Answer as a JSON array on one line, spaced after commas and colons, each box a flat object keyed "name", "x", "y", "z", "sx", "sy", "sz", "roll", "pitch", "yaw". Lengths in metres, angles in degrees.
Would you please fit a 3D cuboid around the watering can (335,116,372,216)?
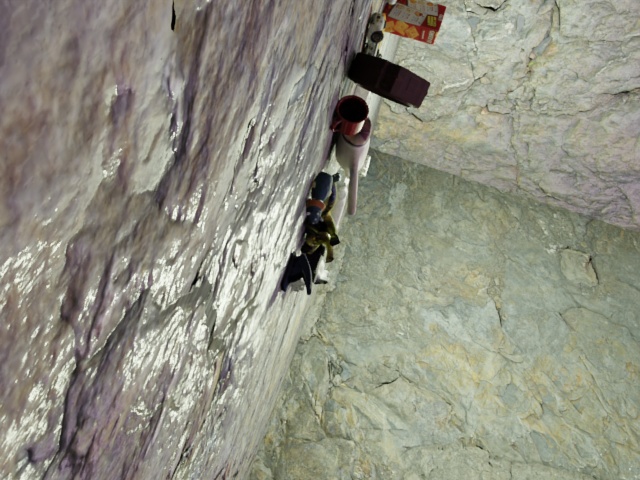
[{"name": "watering can", "x": 0.106, "y": -0.271, "z": 1.653, "sx": 0.219, "sy": 0.104, "sz": 0.356, "roll": 100, "pitch": -11, "yaw": -57}]

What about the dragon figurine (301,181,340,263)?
[{"name": "dragon figurine", "x": 0.005, "y": -0.085, "z": 1.695, "sx": 0.249, "sy": 0.122, "sz": 0.401, "roll": -93, "pitch": -164, "yaw": -49}]

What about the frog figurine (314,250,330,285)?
[{"name": "frog figurine", "x": -0.027, "y": 0.083, "z": 1.949, "sx": 0.139, "sy": 0.122, "sz": 0.158, "roll": -45, "pitch": 118, "yaw": -62}]
